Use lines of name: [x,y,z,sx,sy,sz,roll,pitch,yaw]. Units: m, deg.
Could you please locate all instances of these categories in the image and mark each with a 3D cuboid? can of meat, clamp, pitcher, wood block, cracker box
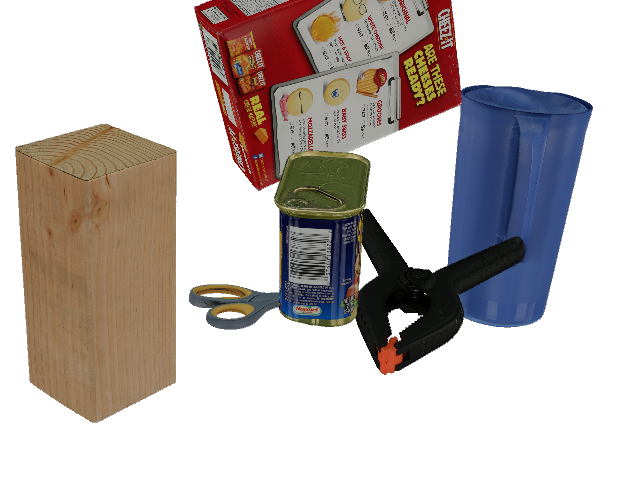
can of meat: [0.002,-0.002,0.708,0.057,0.084,0.102,4,25,4]
clamp: [0.077,0.039,0.950,0.165,0.036,0.209,14,38,20]
pitcher: [0.197,-0.034,1.110,0.148,0.243,0.145,-11,25,-40]
wood block: [-0.175,0.025,0.845,0.090,0.206,0.090,22,31,35]
cracker box: [0.011,-0.161,0.939,0.213,0.164,0.072,-25,41,-14]

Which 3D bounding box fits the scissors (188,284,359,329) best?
scissors: [-0.047,0.075,1.198,0.201,0.016,0.096,4,25,-7]
